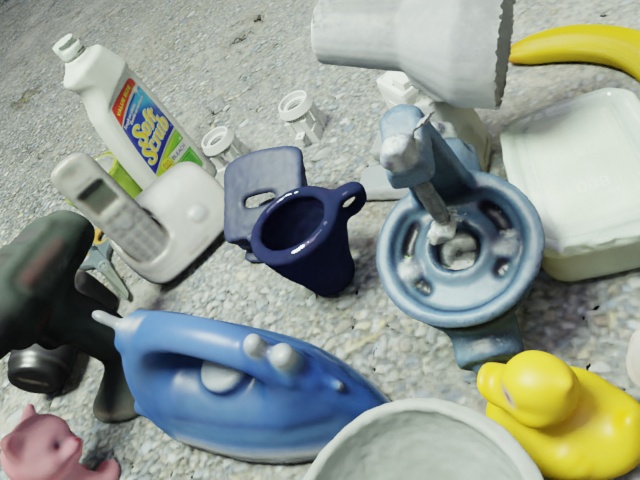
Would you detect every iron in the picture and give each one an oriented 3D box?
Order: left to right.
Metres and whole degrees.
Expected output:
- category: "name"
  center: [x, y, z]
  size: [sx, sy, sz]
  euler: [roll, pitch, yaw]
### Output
- category: "iron"
  center: [-0.069, 0.104, 0.472]
  size: [0.257, 0.142, 0.119]
  euler: [-1, 52, 34]

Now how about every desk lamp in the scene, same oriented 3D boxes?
- category: "desk lamp"
  center: [0.095, -0.140, 0.528]
  size: [0.202, 0.214, 0.118]
  euler: [-2, 52, 33]

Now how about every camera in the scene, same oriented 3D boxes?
- category: "camera"
  center: [-0.337, 0.109, 0.681]
  size: [0.143, 0.101, 0.136]
  euler: [-20, 44, 19]

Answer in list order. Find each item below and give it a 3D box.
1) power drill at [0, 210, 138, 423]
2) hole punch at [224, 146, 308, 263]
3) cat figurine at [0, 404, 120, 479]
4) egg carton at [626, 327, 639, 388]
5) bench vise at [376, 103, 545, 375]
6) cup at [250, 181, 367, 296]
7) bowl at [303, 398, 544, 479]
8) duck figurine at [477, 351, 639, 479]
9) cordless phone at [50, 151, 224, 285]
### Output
- category: "power drill"
  center: [-0.251, 0.092, 0.555]
  size: [0.075, 0.209, 0.229]
  euler: [-15, 45, 23]
- category: "hole punch"
  center: [-0.053, -0.039, 0.631]
  size: [0.108, 0.091, 0.101]
  euler: [-11, 47, 26]
- category: "cat figurine"
  center: [-0.248, 0.214, 0.511]
  size: [0.067, 0.118, 0.128]
  euler: [-16, 45, 22]
- category: "egg carton"
  center: [0.266, 0.067, 0.331]
  size: [0.149, 0.070, 0.107]
  euler: [13, 61, 41]
- category: "bench vise"
  center: [0.082, -0.029, 0.431]
  size: [0.121, 0.220, 0.207]
  euler: [-29, 42, 8]
- category: "cup"
  center: [0.005, 0.002, 0.550]
  size: [0.118, 0.095, 0.091]
  euler: [-34, 41, 3]
- category: "bowl"
  center: [0.066, 0.190, 0.351]
  size: [0.167, 0.075, 0.167]
  euler: [-19, 44, 19]
- category: "duck figurine"
  center: [0.150, 0.104, 0.364]
  size: [0.104, 0.086, 0.077]
  euler: [5, 56, 37]
- category: "cordless phone"
  center: [-0.202, -0.051, 0.671]
  size: [0.148, 0.186, 0.093]
  euler: [-47, 42, -12]
